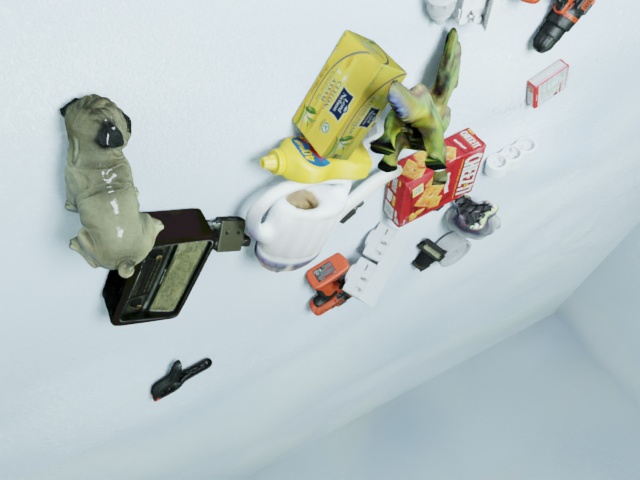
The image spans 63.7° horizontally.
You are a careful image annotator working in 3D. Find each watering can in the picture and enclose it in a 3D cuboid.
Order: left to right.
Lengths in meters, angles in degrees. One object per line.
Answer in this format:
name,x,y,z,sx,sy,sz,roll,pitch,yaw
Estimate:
watering can,0.003,-0.050,0.988,0.350,0.105,0.219,-14,146,-37

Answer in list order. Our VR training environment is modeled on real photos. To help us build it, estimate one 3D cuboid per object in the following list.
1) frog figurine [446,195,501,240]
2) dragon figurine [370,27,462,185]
frog figurine,0.410,-0.050,1.378,0.137,0.124,0.157,-4,164,15
dragon figurine,0.177,-0.236,0.847,0.405,0.122,0.245,52,54,-71
